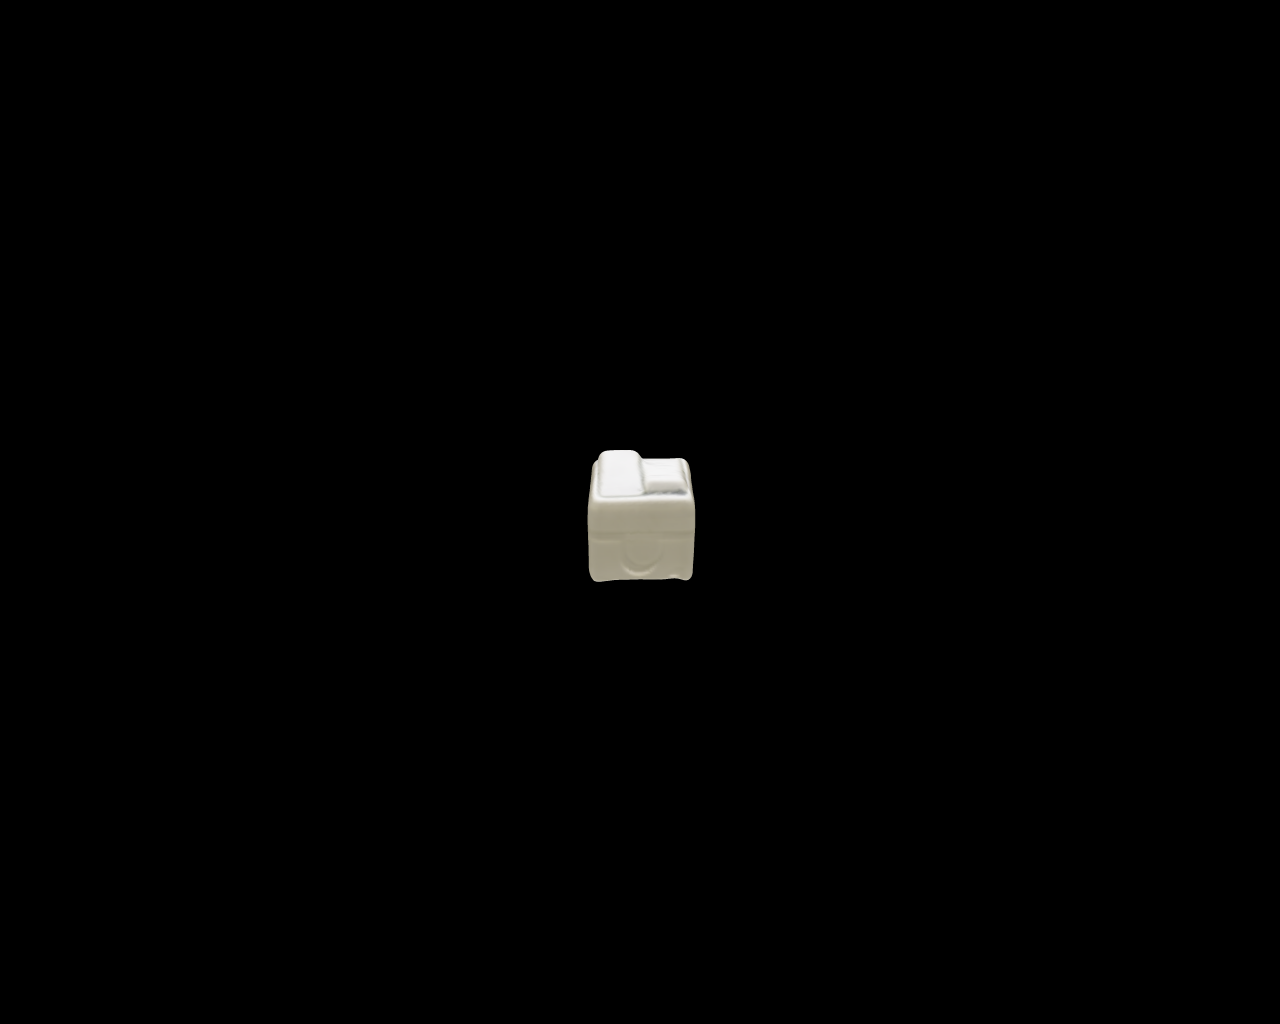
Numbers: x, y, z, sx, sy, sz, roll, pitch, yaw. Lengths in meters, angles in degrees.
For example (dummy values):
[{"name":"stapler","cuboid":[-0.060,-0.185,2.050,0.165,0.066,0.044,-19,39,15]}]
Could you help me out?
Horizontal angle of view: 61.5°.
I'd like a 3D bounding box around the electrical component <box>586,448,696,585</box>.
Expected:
[{"name":"electrical component","cuboid":[0.001,-0.003,0.650,0.062,0.061,0.096,0,21,0]}]
